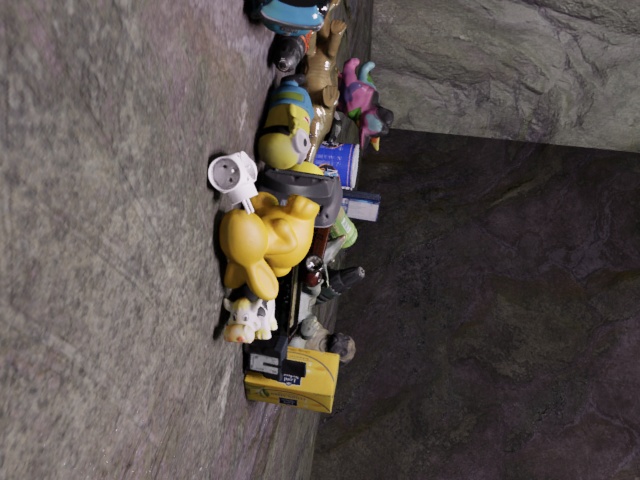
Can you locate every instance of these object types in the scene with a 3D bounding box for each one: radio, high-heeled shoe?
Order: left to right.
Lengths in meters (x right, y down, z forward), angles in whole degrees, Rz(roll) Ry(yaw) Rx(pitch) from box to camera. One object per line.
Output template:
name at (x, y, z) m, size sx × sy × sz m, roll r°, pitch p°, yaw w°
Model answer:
radio at (-0.076, 0.080, 1.048) m, size 0.131 × 0.073 × 0.229 m, roll -51°, pitch 146°, yaw -80°
high-heeled shoe at (-0.011, -0.263, 1.390) m, size 0.145 × 0.086 × 0.248 m, roll -1°, pitch 79°, yaw -52°

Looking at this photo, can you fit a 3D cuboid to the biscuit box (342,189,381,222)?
biscuit box at (0.050, -0.096, 1.373) m, size 0.063 × 0.203 × 0.059 m, roll -71°, pitch 169°, yaw -64°

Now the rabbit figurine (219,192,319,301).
rabbit figurine at (-0.095, 0.001, 0.790) m, size 0.173 × 0.122 × 0.162 m, roll 3°, pitch 104°, yaw -69°

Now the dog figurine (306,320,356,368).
dog figurine at (-0.001, 0.242, 1.365) m, size 0.172 × 0.191 × 0.121 m, roll -76°, pitch 171°, yaw -53°

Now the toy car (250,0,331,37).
toy car at (-0.050, -0.356, 0.776) m, size 0.103 × 0.109 × 0.161 m, roll 140°, pitch -50°, yaw -65°

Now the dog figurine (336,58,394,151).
dog figurine at (0.082, -0.318, 1.307) m, size 0.108 × 0.192 × 0.219 m, roll -7°, pitch 86°, yaw -57°

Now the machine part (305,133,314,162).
machine part at (-0.045, -0.190, 1.034) m, size 0.039 × 0.084 × 0.138 m, roll -25°, pitch 137°, yaw -29°

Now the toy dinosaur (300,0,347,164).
toy dinosaur at (-0.010, -0.285, 1.126) m, size 0.198 × 0.105 × 0.471 m, roll 37°, pitch 66°, yaw -86°

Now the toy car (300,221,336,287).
toy car at (-0.002, -0.003, 1.073) m, size 0.089 × 0.053 × 0.202 m, roll 88°, pitch 14°, yaw -67°

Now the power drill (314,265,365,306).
power drill at (0.020, 0.067, 1.406) m, size 0.086 × 0.232 × 0.207 m, roll 28°, pitch 39°, yaw -38°

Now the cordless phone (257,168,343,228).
cordless phone at (-0.044, -0.025, 0.918) m, size 0.089 × 0.147 × 0.184 m, roll -43°, pitch 142°, yaw -76°

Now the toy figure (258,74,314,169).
toy figure at (-0.056, -0.199, 0.915) m, size 0.082 × 0.089 × 0.180 m, roll 41°, pitch 41°, yaw -48°

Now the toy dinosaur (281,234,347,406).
toy dinosaur at (-0.050, 0.163, 1.235) m, size 0.192 × 0.131 × 0.404 m, roll 67°, pitch 37°, yaw -76°

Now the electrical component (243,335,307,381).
electrical component at (-0.080, 0.214, 0.982) m, size 0.048 × 0.119 × 0.074 m, roll -69°, pitch 162°, yaw -61°

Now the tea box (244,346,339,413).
tea box at (-0.053, 0.265, 1.045) m, size 0.098 × 0.170 × 0.068 m, roll -77°, pitch 173°, yaw -49°

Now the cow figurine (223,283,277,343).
cow figurine at (-0.108, 0.107, 0.843) m, size 0.167 × 0.068 × 0.098 m, roll -15°, pitch 106°, yaw -86°

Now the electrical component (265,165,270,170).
electrical component at (-0.086, -0.114, 0.987) m, size 0.063 × 0.021 × 0.094 m, roll -5°, pitch 101°, yaw -84°
